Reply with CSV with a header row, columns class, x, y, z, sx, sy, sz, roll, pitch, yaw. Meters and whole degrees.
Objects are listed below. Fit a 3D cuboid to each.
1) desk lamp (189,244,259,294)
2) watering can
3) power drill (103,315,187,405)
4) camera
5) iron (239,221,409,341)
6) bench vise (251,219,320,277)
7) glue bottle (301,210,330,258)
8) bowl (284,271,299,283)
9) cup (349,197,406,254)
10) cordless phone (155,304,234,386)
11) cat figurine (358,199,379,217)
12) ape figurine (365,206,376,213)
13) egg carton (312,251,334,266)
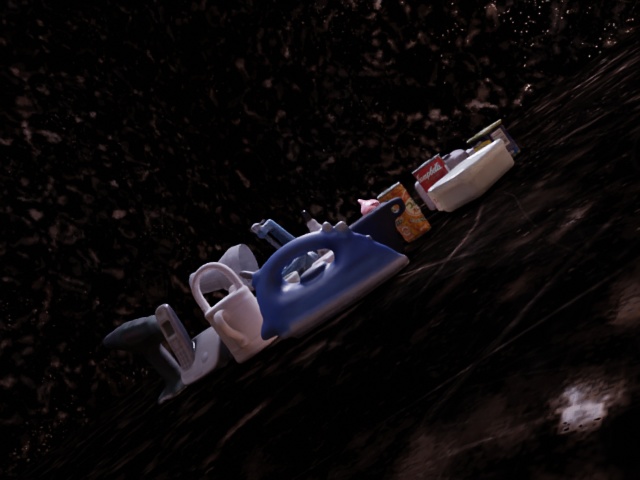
class,x,y,z,sx,sy,sz,roll,pitch,yaw
desk lamp,-0.221,0.142,1.457,0.203,0.213,0.118,-35,2,14
watering can,-0.173,0.132,1.113,0.101,0.194,0.173,-36,2,-11
power drill,-0.395,0.275,1.339,0.229,0.208,0.076,-34,2,35
camera,0.286,-0.149,1.333,0.143,0.101,0.137,-35,2,10
iron,-0.003,0.048,0.912,0.258,0.141,0.119,-35,2,15
bench vise,-0.067,0.028,1.442,0.121,0.220,0.208,-34,2,36
glue bottle,0.012,0.005,1.298,0.037,0.173,0.078,-37,2,-33
bowl,-0.099,0.146,1.281,0.167,0.075,0.167,-36,2,2
cup,0.115,-0.011,1.003,0.117,0.095,0.092,-35,2,19
cordless phone,-0.272,0.205,1.210,0.147,0.185,0.094,-34,2,33
cat figurine,0.150,-0.071,1.598,0.067,0.118,0.128,-36,2,2
ape figurine,0.143,-0.042,1.359,0.077,0.092,0.076,-35,2,32
egg carton,0.049,0.046,1.176,0.150,0.069,0.107,-37,2,-23
